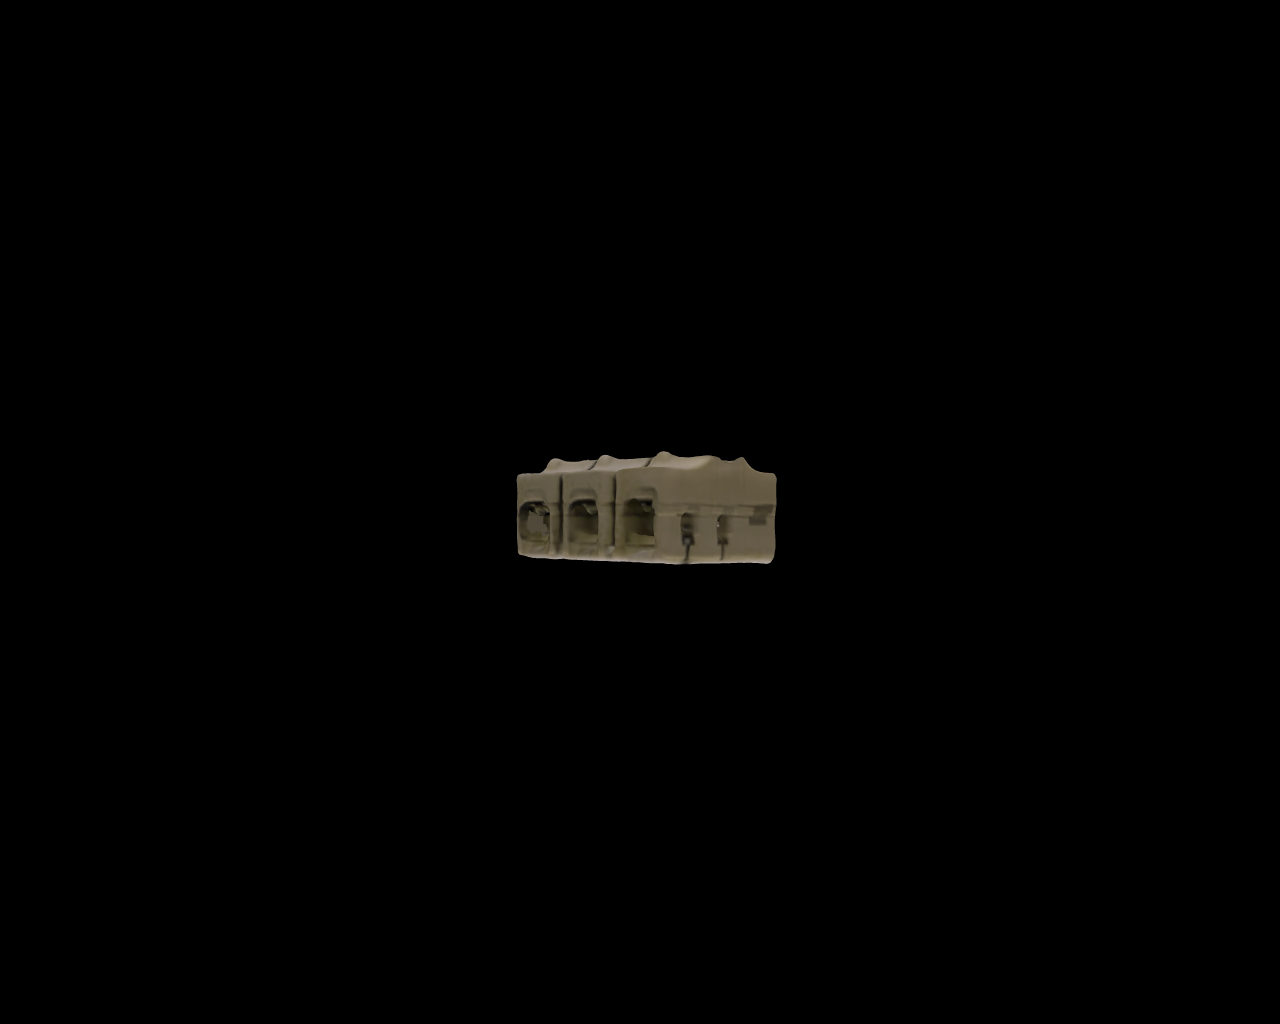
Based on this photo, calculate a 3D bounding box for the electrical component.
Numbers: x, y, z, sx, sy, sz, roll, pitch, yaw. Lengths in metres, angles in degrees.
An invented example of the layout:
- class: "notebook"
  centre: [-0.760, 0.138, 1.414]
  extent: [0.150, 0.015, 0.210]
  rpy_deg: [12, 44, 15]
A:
- class: "electrical component"
  centre: [0.001, -0.003, 0.650]
  extent: [0.089, 0.061, 0.150]
  rpy_deg: [0, 0, -39]
